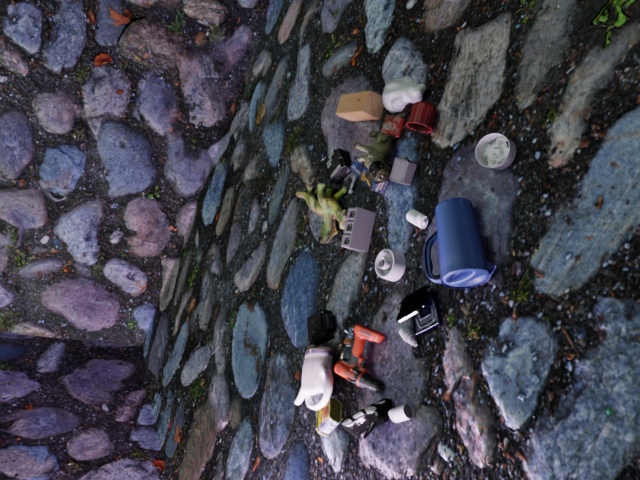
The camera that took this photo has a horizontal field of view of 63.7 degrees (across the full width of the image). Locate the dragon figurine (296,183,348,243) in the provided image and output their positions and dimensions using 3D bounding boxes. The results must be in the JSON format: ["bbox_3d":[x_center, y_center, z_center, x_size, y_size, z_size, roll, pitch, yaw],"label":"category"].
[{"bbox_3d":[0.007,-0.108,2.140,0.409,0.122,0.244,-4,81,59],"label":"dragon figurine"}]

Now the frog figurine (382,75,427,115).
[{"bbox_3d":[0.299,-0.523,1.842,0.138,0.122,0.160,-57,19,-7],"label":"frog figurine"}]

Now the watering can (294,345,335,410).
[{"bbox_3d":[-0.027,0.511,1.910,0.342,0.104,0.228,141,139,-61],"label":"watering can"}]
